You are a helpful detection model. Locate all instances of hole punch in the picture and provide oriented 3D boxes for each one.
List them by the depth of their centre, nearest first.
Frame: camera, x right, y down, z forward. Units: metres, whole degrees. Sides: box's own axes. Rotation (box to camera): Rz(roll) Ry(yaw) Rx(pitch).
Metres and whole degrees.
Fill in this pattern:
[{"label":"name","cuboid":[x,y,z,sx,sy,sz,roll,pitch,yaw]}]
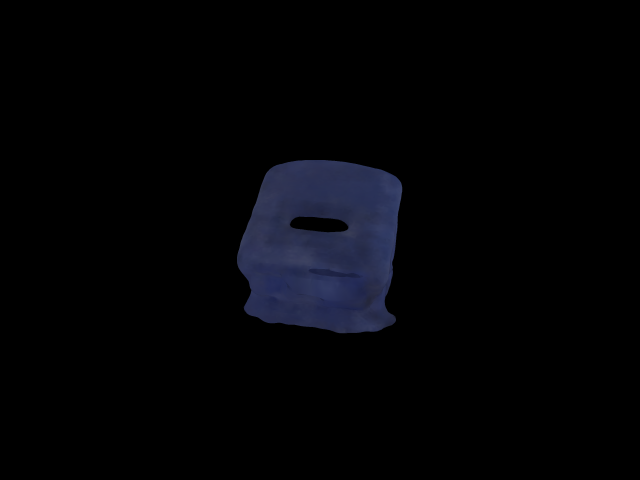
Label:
[{"label":"hole punch","cuboid":[0.004,0.001,0.400,0.108,0.091,0.101,5,28,10]}]
